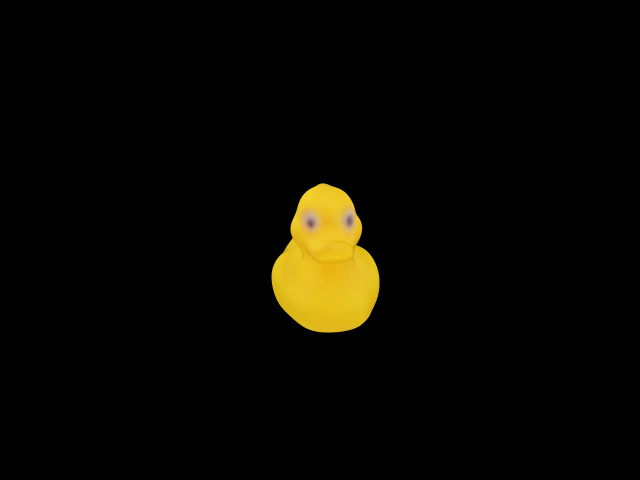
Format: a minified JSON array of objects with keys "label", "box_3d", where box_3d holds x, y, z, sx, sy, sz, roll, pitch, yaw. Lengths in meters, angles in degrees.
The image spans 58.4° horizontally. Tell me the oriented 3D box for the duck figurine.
[{"label":"duck figurine","box_3d":[0.004,0.001,0.400,0.077,0.086,0.104,-4,29,-6]}]
